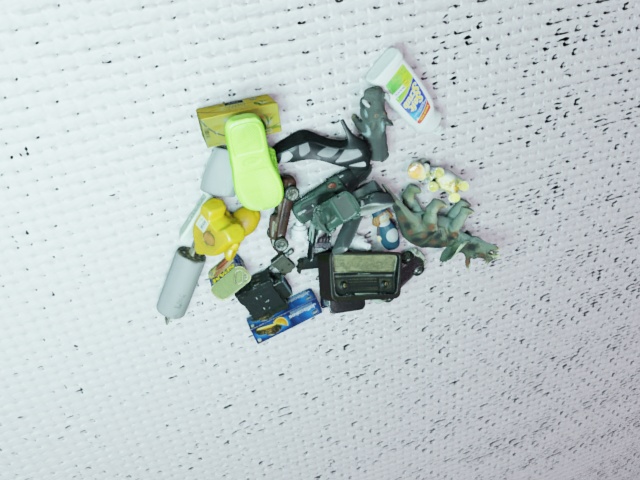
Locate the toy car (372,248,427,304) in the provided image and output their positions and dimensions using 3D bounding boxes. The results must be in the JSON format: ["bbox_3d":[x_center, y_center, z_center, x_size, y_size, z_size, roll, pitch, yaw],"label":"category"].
[{"bbox_3d":[0.222,0.104,1.555,0.202,0.056,0.073,-43,116,4],"label":"toy car"}]

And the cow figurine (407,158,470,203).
[{"bbox_3d":[0.307,-0.170,1.428,0.167,0.098,0.068,25,113,-10],"label":"cow figurine"}]

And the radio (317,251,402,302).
[{"bbox_3d":[0.108,0.096,1.436,0.229,0.073,0.131,1,88,-27],"label":"radio"}]

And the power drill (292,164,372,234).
[{"bbox_3d":[0.040,-0.105,1.287,0.232,0.207,0.085,-30,116,5],"label":"power drill"}]

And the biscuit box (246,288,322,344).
[{"bbox_3d":[-0.098,0.208,1.486,0.203,0.059,0.062,-26,122,-6],"label":"biscuit box"}]

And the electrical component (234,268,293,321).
[{"bbox_3d":[-0.143,0.143,1.423,0.134,0.058,0.114,-27,126,8],"label":"electrical component"}]

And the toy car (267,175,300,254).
[{"bbox_3d":[-0.097,-0.063,1.325,0.053,0.089,0.202,3,116,-25],"label":"toy car"}]

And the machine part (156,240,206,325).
[{"bbox_3d":[-0.344,0.106,1.328,0.079,0.079,0.243,16,109,-27],"label":"machine part"}]

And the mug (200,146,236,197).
[{"bbox_3d":[-0.214,-0.157,1.237,0.109,0.081,0.107,7,105,-19],"label":"mug"}]

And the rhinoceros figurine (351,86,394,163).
[{"bbox_3d":[0.127,-0.275,1.284,0.073,0.112,0.190,-15,129,-10],"label":"rhinoceros figurine"}]

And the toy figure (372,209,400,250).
[{"bbox_3d":[0.176,-0.044,1.459,0.064,0.058,0.154,-52,130,-37],"label":"toy figure"}]

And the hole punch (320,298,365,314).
[{"bbox_3d":[0.059,0.141,1.506,0.142,0.092,0.115,-5,90,-16],"label":"hole punch"}]

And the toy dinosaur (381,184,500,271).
[{"bbox_3d":[0.305,-0.034,1.481,0.405,0.131,0.192,14,111,-20],"label":"toy dinosaur"}]

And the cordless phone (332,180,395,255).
[{"bbox_3d":[0.097,-0.048,1.334,0.147,0.184,0.088,-20,124,41],"label":"cordless phone"}]

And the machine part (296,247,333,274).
[{"bbox_3d":[0.001,0.056,1.457,0.139,0.039,0.084,-15,129,-15],"label":"machine part"}]

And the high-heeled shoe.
[{"bbox_3d":[-0.005,-0.191,1.282,0.249,0.086,0.145,-21,121,9],"label":"high-heeled shoe"}]

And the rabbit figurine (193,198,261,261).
[{"bbox_3d":[-0.210,-0.022,1.281,0.173,0.122,0.162,-34,159,-48],"label":"rabbit figurine"}]

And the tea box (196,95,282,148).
[{"bbox_3d":[-0.179,-0.263,1.182,0.170,0.098,0.068,-17,122,-13],"label":"tea box"}]

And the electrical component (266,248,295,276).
[{"bbox_3d":[-0.097,0.064,1.431,0.094,0.021,0.063,-41,123,6],"label":"electrical component"}]

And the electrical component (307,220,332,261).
[{"bbox_3d":[-0.003,-0.004,1.393,0.048,0.075,0.119,-1,106,-19],"label":"electrical component"}]
